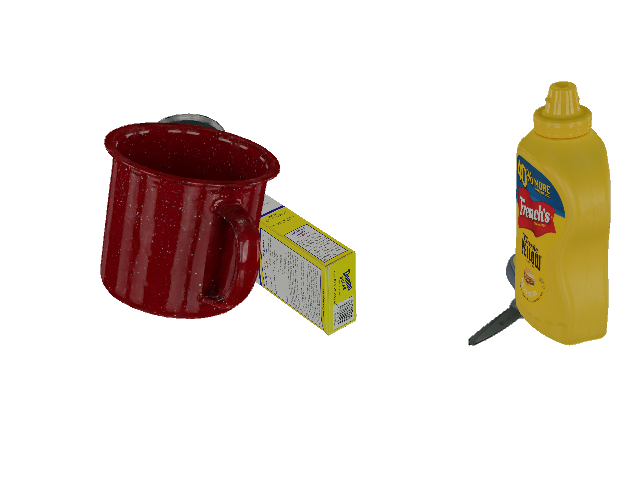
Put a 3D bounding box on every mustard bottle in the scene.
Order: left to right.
[{"bbox_3d":[0.179,-0.025,0.794,0.058,0.192,0.096,-11,27,-10],"label":"mustard bottle"}]

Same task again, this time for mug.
[{"bbox_3d":[-0.067,-0.006,0.567,0.093,0.081,0.117,-7,28,-38],"label":"mug"}]

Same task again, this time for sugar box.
[{"bbox_3d":[-0.034,0.017,1.129,0.048,0.093,0.176,-25,42,-29],"label":"sugar box"}]

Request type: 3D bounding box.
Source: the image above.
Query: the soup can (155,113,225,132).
[{"bbox_3d":[-0.107,-0.045,0.880,0.068,0.068,0.102,0,-40,1],"label":"soup can"}]

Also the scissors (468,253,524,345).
[{"bbox_3d":[0.176,0.049,0.983,0.201,0.016,0.096,-10,38,-39],"label":"scissors"}]
